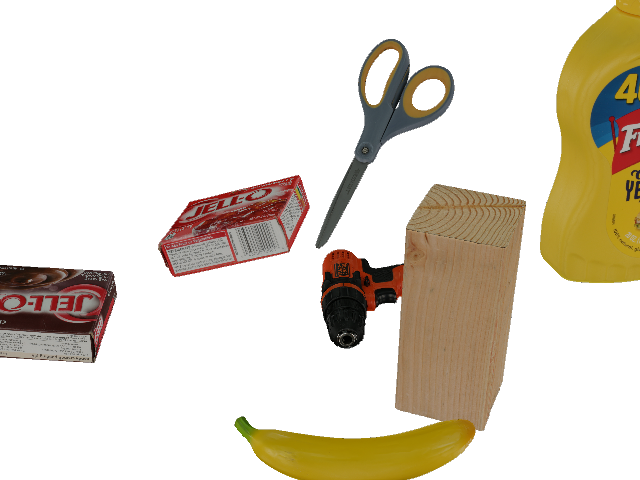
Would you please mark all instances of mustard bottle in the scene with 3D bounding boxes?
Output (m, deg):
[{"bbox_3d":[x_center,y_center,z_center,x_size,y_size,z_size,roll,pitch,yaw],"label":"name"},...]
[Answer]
[{"bbox_3d":[0.181,-0.071,0.609,0.096,0.192,0.058,-7,28,-12],"label":"mustard bottle"}]

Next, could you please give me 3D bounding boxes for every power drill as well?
[{"bbox_3d":[0.093,0.063,1.225,0.187,0.057,0.184,-1,28,-1],"label":"power drill"}]

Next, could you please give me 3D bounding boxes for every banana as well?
[{"bbox_3d":[0.033,0.163,0.841,0.197,0.037,0.069,4,41,-9],"label":"banana"}]

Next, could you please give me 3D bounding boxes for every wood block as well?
[{"bbox_3d":[0.129,0.064,0.998,0.091,0.206,0.090,12,34,18],"label":"wood block"}]

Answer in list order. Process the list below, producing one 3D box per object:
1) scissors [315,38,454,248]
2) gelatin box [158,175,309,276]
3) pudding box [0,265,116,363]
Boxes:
[{"bbox_3d":[0.061,-0.083,0.952,0.096,0.202,0.016,9,-11,13],"label":"scissors"},{"bbox_3d":[-0.058,-0.011,0.733,0.089,0.030,0.073,-12,22,17],"label":"gelatin box"},{"bbox_3d":[-0.240,0.062,0.920,0.113,0.039,0.090,2,32,1],"label":"pudding box"}]
